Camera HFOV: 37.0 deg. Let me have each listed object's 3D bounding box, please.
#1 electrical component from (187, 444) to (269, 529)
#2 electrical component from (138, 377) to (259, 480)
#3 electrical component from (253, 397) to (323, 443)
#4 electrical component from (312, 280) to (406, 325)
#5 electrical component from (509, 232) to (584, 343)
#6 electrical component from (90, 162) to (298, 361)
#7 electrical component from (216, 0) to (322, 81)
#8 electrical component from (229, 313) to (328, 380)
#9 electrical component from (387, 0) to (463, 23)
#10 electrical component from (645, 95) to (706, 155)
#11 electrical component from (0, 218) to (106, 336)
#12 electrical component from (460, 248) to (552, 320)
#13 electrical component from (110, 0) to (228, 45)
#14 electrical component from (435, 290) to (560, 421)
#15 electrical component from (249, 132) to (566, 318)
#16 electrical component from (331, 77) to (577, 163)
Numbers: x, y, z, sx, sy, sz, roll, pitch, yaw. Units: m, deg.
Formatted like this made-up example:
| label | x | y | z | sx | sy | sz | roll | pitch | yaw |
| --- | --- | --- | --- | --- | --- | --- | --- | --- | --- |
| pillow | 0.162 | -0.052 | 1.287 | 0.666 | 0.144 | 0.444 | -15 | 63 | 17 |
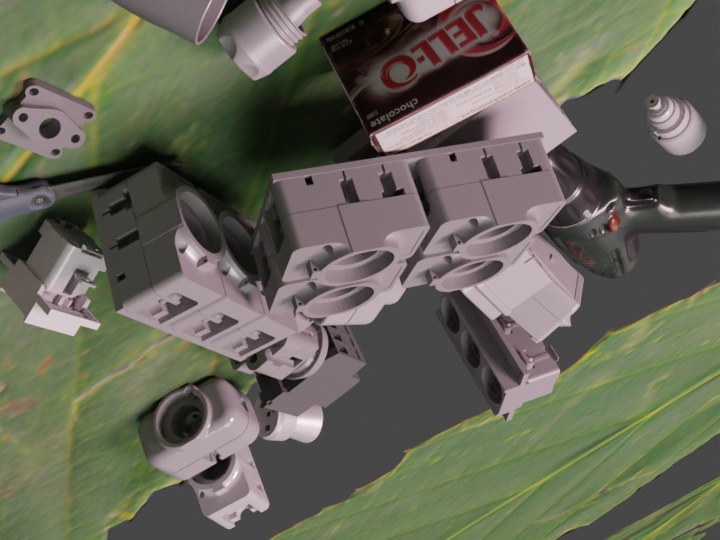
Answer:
| label | x | y | z | sx | sy | sz | roll | pitch | yaw |
| --- | --- | --- | --- | --- | --- | --- | --- | --- | --- |
| electrical component | -0.130 | 0.188 | 1.013 | 0.050 | 0.089 | 0.055 | -29 | 147 | 4 |
| electrical component | -0.148 | 0.142 | 0.971 | 0.095 | 0.053 | 0.059 | -30 | 146 | 7 |
| electrical component | -0.070 | 0.142 | 1.031 | 0.055 | 0.045 | 0.045 | 13 | 131 | -43 |
| electrical component | 0.000 | 0.000 | 0.874 | 0.059 | 0.053 | 0.095 | 1 | 139 | -34 |
| electrical component | 0.156 | 0.012 | 0.947 | 0.061 | 0.096 | 0.061 | -46 | -173 | 28 |
| electrical component | -0.108 | -0.003 | 0.748 | 0.062 | 0.089 | 0.150 | -27 | 154 | 17 |
| electrical component | -0.052 | -0.148 | 0.647 | 0.062 | 0.043 | 0.043 | -36 | 145 | 13 |
| electrical component | -0.064 | 0.060 | 0.912 | 0.078 | 0.058 | 0.057 | -41 | 141 | 21 |
| electrical component | 0.031 | -0.195 | 0.628 | 0.059 | 0.053 | 0.095 | -28 | 147 | 3 |
| electrical component | 0.256 | -0.124 | 0.887 | 0.040 | 0.040 | 0.078 | -40 | 144 | 20 |
| electrical component | -0.205 | 0.003 | 0.731 | 0.042 | 0.081 | 0.063 | 26 | 99 | -50 |
| electrical component | 0.092 | -0.025 | 0.847 | 0.057 | 0.113 | 0.078 | -36 | 145 | 10 |
| electrical component | -0.110 | -0.156 | 0.581 | 0.044 | 0.077 | 0.079 | -62 | -177 | 0 |
| electrical component | 0.126 | 0.065 | 0.986 | 0.063 | 0.121 | 0.078 | -17 | 146 | -19 |
| electrical component | 0.030 | -0.026 | 0.714 | 0.186 | 0.060 | 0.105 | -11 | 159 | -18 |
| electrical component | 0.066 | -0.095 | 0.780 | 0.150 | 0.061 | 0.089 | -37 | 145 | 16 |
